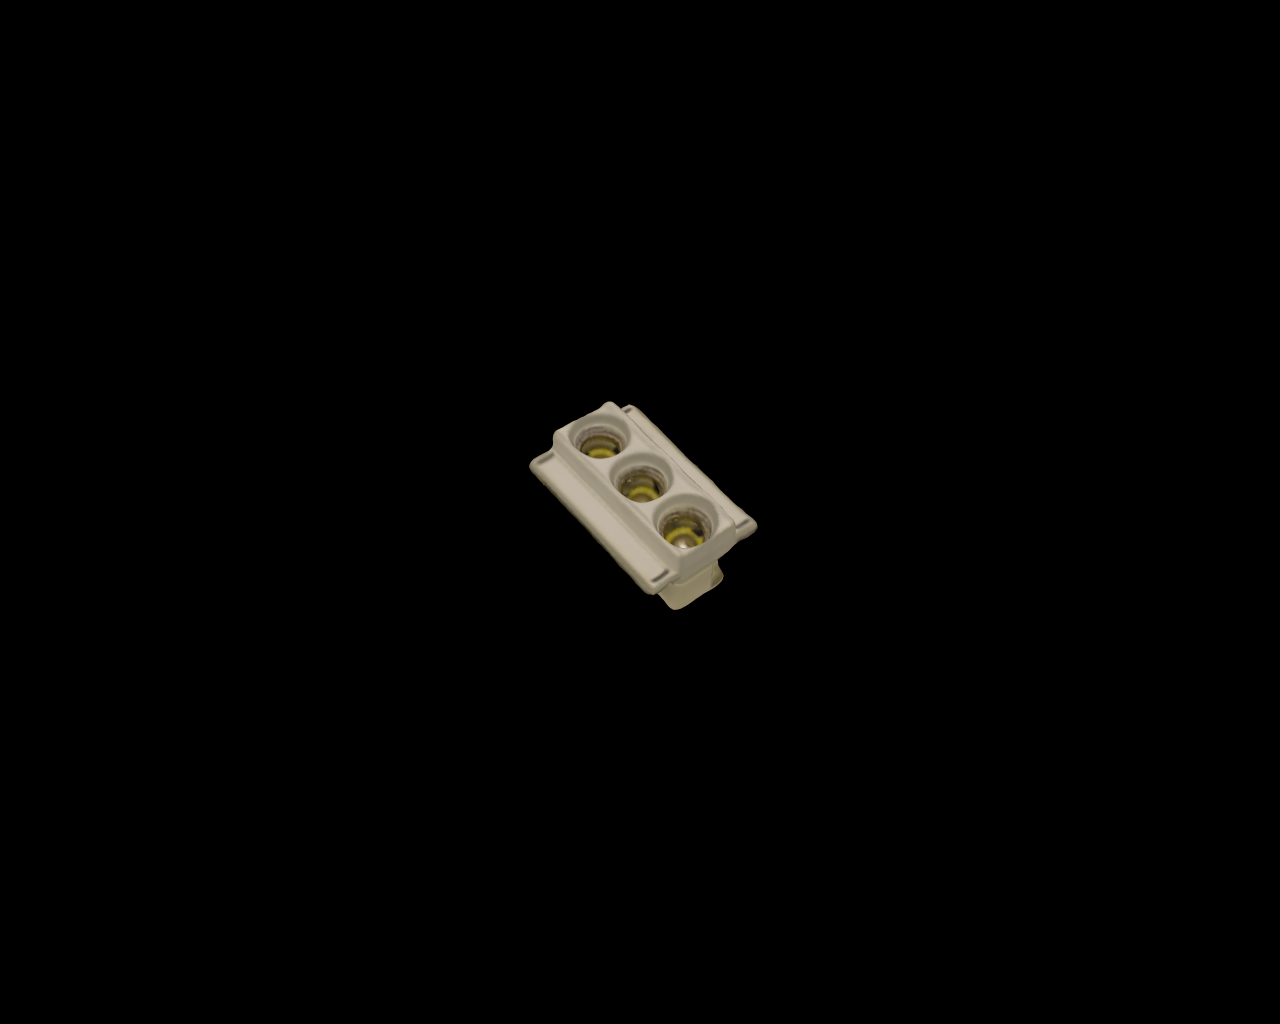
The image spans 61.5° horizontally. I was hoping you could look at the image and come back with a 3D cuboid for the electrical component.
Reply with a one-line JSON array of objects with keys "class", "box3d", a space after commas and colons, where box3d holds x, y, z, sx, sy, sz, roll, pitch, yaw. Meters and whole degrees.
[{"class": "electrical component", "box3d": [0.001, -0.003, 0.650, 0.079, 0.121, 0.063, -32, -32, -22]}]
